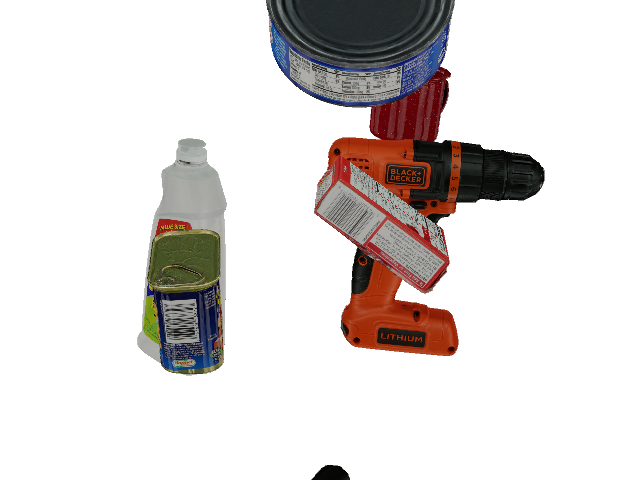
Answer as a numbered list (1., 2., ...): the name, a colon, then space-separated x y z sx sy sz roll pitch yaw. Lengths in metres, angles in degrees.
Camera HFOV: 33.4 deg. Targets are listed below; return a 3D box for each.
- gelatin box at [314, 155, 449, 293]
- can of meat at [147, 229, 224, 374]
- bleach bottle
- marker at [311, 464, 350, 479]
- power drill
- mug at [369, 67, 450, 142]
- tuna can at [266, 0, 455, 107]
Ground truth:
1. gelatin box: 0.039 -0.011 0.679 0.089 0.030 0.073 36 14 -8
2. can of meat: -0.108 0.050 0.879 0.057 0.084 0.102 -3 26 -4
3. bleach bottle: -0.145 0.013 1.131 0.103 0.251 0.067 25 31 38
4. marker: -0.020 0.131 0.468 0.020 0.020 0.120 0 17 32
5. power drill: 0.093 0.004 0.929 0.184 0.188 0.057 5 17 3
6. mug: 0.110 -0.164 1.259 0.093 0.081 0.117 23 28 38
7. tuna can: 0.018 -0.104 0.494 0.086 0.086 0.034 0 -30 1
